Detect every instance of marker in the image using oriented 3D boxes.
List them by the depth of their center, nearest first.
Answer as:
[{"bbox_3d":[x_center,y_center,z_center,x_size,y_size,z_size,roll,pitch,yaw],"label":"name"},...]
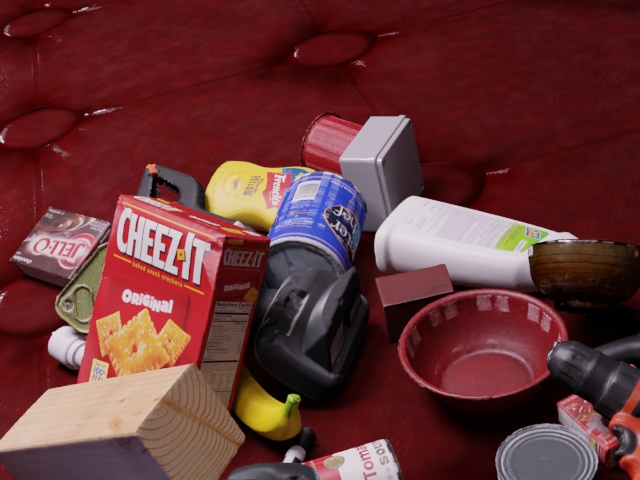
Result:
[{"bbox_3d":[-0.032,0.216,0.977,0.020,0.020,0.121,4,37,23],"label":"marker"}]

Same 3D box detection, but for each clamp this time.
[{"bbox_3d":[0.312,0.099,1.022,0.172,0.039,0.120,2,42,33],"label":"clamp"},{"bbox_3d":[-0.185,-0.017,1.310,0.164,0.036,0.210,-32,48,-7],"label":"clamp"}]

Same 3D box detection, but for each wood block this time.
[{"bbox_3d":[-0.182,0.182,0.951,0.207,0.091,0.090,-15,25,39],"label":"wood block"}]

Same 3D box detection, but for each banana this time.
[{"bbox_3d":[-0.064,0.149,1.047,0.037,0.070,0.198,-1,15,-32],"label":"banana"}]

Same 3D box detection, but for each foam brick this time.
[{"bbox_3d":[0.103,0.067,1.126,0.078,0.051,0.053,-12,34,2],"label":"foam brick"}]

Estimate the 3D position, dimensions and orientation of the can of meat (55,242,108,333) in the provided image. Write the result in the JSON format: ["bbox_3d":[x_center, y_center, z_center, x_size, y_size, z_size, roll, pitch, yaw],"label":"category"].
[{"bbox_3d":[-0.246,0.055,1.200,0.102,0.057,0.084,-52,3,-9],"label":"can of meat"}]

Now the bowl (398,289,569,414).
[{"bbox_3d":[0.159,0.116,1.029,0.162,0.055,0.162,-9,33,6],"label":"bowl"}]

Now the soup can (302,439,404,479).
[{"bbox_3d":[0.019,0.217,0.916,0.102,0.068,0.068,-15,33,-6],"label":"soup can"}]

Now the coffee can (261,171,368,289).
[{"bbox_3d":[-0.008,0.001,1.212,0.103,0.103,0.140,-2,35,16],"label":"coffee can"}]

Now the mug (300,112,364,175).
[{"bbox_3d":[0.028,-0.101,1.377,0.082,0.093,0.117,22,77,34],"label":"mug"}]

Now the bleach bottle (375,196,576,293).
[{"bbox_3d":[0.191,0.018,1.161,0.251,0.068,0.102,14,42,31],"label":"bleach bottle"}]

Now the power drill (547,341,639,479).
[{"bbox_3d":[0.240,0.181,0.857,0.184,0.057,0.187,30,52,14],"label":"power drill"}]

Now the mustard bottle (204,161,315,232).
[{"bbox_3d":[-0.048,-0.050,1.339,0.192,0.058,0.096,6,53,24],"label":"mustard bottle"}]

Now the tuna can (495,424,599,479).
[{"bbox_3d":[0.195,0.199,0.914,0.086,0.034,0.086,-9,34,6],"label":"tuna can"}]

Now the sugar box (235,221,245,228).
[{"bbox_3d":[-0.146,0.057,1.156,0.176,0.048,0.093,-29,24,32],"label":"sugar box"}]

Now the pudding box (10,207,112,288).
[{"bbox_3d":[-0.319,0.012,1.338,0.114,0.039,0.090,12,57,34],"label":"pudding box"}]

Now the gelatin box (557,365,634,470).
[{"bbox_3d":[0.270,0.157,0.956,0.089,0.030,0.073,-23,35,-15],"label":"gelatin box"}]

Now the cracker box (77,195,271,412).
[{"bbox_3d":[-0.150,0.078,1.051,0.164,0.214,0.071,19,9,39],"label":"cracker box"}]
